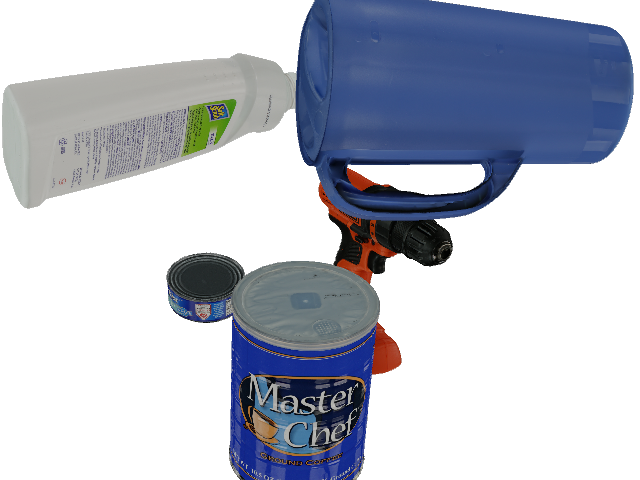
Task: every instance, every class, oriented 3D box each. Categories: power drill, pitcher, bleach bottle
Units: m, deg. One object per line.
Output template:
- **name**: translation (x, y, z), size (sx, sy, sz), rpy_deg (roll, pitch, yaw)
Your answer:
- **power drill**: translation (0.057, 0.037, 1.072), size (0.057, 0.188, 0.185), rpy_deg (-8, 28, -32)
- **pitcher**: translation (0.105, -0.106, 0.808), size (0.242, 0.149, 0.145), rpy_deg (2, 31, -12)
- **bleach bottle**: translation (-0.126, -0.098, 0.870), size (0.250, 0.068, 0.103), rpy_deg (-14, -31, -25)

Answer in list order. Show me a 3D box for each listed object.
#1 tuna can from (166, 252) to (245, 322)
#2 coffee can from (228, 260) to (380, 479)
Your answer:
- **tuna can**: translation (-0.126, 0.052, 1.176), size (0.086, 0.034, 0.086), rpy_deg (2, 36, -2)
- **coffee can**: translation (-0.014, 0.100, 0.765), size (0.103, 0.140, 0.103), rpy_deg (3, 30, -2)
